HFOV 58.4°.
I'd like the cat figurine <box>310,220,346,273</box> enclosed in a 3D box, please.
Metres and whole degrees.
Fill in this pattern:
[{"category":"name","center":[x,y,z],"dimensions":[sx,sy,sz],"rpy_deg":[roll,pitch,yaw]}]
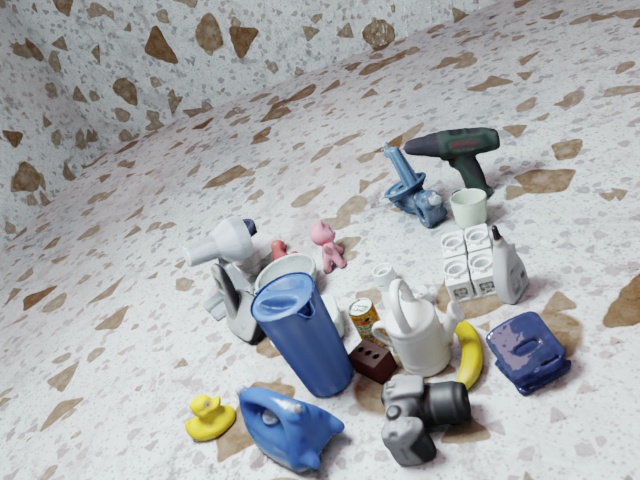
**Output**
[{"category":"cat figurine","center":[0.014,0.005,1.502],"dimensions":[0.067,0.118,0.127],"rpy_deg":[-23,30,6]}]

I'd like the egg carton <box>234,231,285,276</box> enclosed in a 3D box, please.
[{"category":"egg carton","center":[-0.175,0.035,1.653],"dimensions":[0.150,0.069,0.107],"rpy_deg":[-42,33,-24]}]

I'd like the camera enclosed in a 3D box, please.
[{"category":"camera","center":[0.176,0.283,0.957],"dimensions":[0.136,0.101,0.143],"rpy_deg":[-14,32,21]}]

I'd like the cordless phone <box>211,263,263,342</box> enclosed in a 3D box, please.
[{"category":"cordless phone","center":[-0.201,0.146,1.384],"dimensions":[0.094,0.185,0.147],"rpy_deg":[-41,33,-23]}]

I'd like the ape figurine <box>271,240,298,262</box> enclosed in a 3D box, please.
[{"category":"ape figurine","center":[-0.102,0.039,1.568],"dimensions":[0.076,0.092,0.077],"rpy_deg":[-42,33,-24]}]

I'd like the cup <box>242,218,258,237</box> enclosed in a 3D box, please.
[{"category":"cup","center":[-0.223,0.005,1.714],"dimensions":[0.091,0.095,0.118],"rpy_deg":[-13,33,23]}]

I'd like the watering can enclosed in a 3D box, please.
[{"category":"watering can","center":[0.179,0.152,1.065],"dimensions":[0.172,0.194,0.101],"rpy_deg":[-23,30,7]}]

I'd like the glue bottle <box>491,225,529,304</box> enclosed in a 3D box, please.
[{"category":"glue bottle","center":[0.361,0.040,1.117],"dimensions":[0.037,0.173,0.078],"rpy_deg":[11,47,47]}]

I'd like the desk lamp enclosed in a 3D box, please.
[{"category":"desk lamp","center":[-0.255,0.066,1.523],"dimensions":[0.203,0.214,0.117],"rpy_deg":[-38,32,-18]}]

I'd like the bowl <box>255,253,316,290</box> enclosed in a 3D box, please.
[{"category":"bowl","center":[-0.076,0.112,1.451],"dimensions":[0.167,0.075,0.167],"rpy_deg":[-20,31,12]}]

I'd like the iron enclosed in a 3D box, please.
[{"category":"iron","center":[-0.088,0.322,1.064],"dimensions":[0.257,0.142,0.119],"rpy_deg":[5,43,43]}]

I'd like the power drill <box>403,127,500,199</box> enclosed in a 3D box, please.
[{"category":"power drill","center":[0.348,-0.189,1.450],"dimensions":[0.229,0.209,0.075],"rpy_deg":[-16,32,18]}]

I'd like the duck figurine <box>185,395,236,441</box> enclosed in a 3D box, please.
[{"category":"duck figurine","center":[-0.238,0.358,1.182],"dimensions":[0.104,0.086,0.077],"rpy_deg":[-26,30,1]}]

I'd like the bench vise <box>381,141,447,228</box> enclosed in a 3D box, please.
[{"category":"bench vise","center":[0.240,-0.152,1.467],"dimensions":[0.206,0.220,0.122],"rpy_deg":[11,47,47]}]

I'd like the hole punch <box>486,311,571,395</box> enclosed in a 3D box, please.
[{"category":"hole punch","center":[0.354,0.189,0.974],"dimensions":[0.108,0.091,0.101],"rpy_deg":[-29,30,-3]}]
